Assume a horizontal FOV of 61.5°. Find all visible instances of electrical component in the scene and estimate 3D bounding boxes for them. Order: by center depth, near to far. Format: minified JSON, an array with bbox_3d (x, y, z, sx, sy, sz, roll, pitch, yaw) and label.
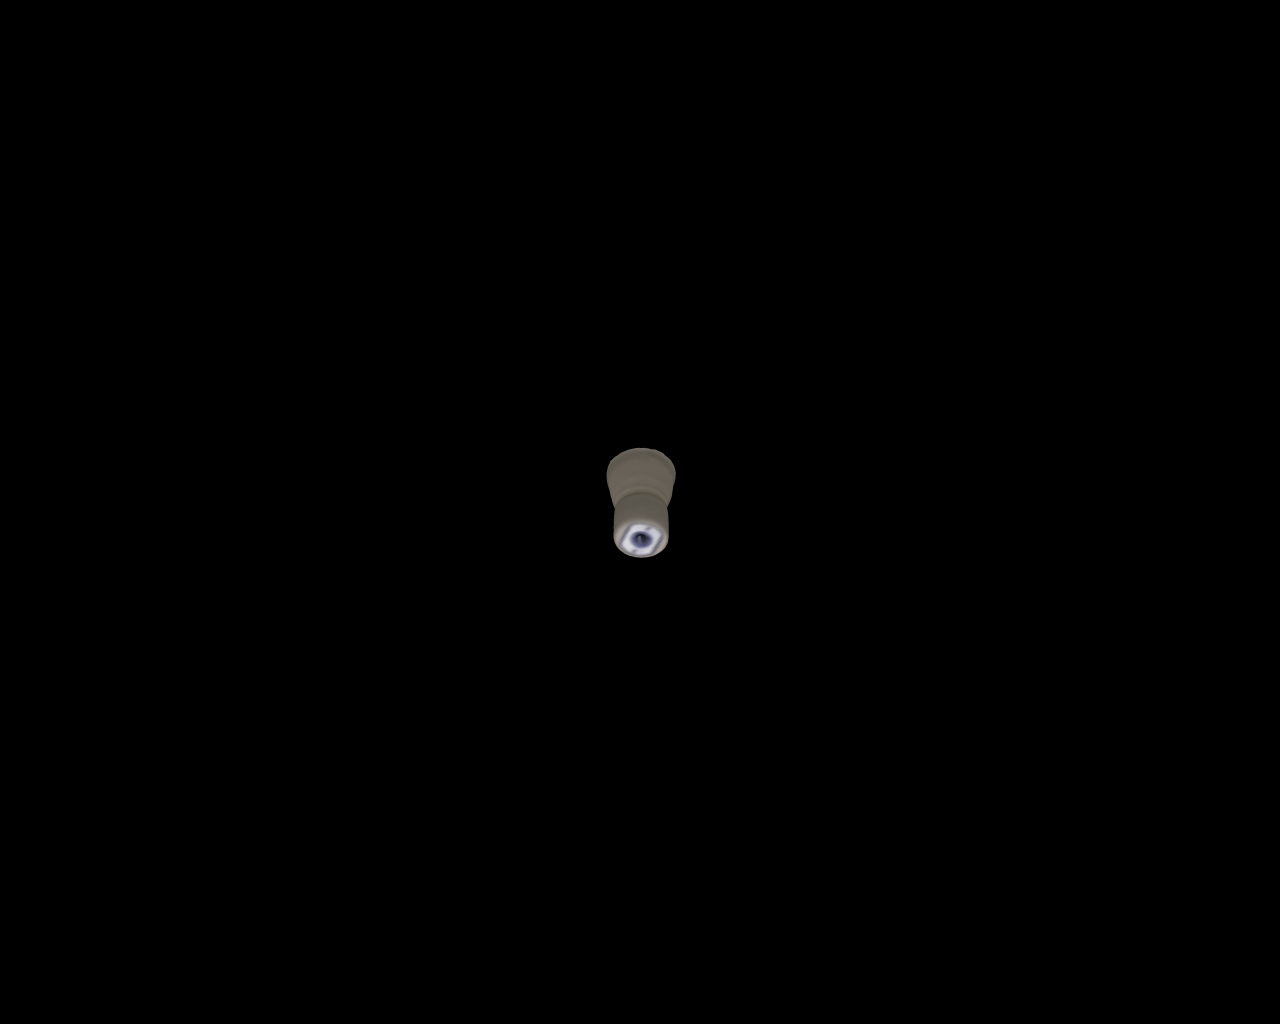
[{"bbox_3d":[0.001,-0.003,0.650,0.044,0.044,0.065,0,41,0],"label":"electrical component"}]
